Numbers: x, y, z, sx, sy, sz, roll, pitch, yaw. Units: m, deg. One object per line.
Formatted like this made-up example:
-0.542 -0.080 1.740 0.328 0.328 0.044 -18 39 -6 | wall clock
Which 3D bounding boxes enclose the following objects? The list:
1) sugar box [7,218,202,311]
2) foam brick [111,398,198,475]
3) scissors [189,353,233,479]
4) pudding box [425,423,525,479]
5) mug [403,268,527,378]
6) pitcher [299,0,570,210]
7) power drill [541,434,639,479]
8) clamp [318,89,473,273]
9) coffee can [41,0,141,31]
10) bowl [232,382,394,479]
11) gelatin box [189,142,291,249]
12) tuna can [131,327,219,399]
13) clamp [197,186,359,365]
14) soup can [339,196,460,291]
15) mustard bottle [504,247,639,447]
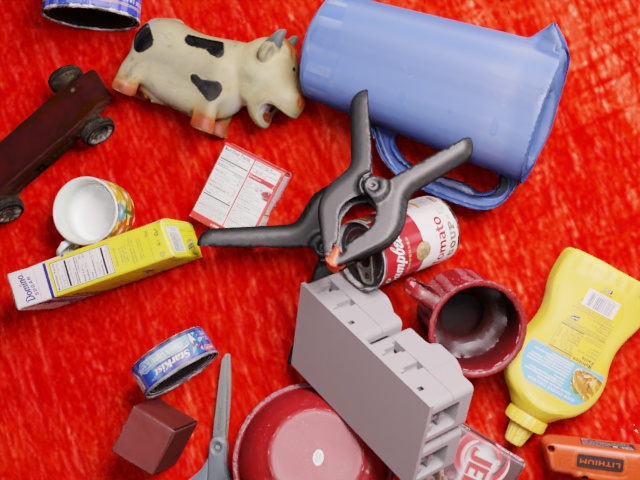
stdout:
-0.219 0.027 1.098 0.176 0.093 0.048 -21 83 11 | sugar box
-0.167 0.199 1.085 0.051 0.078 0.053 29 93 11 | foam brick
-0.122 0.224 1.105 0.096 0.016 0.202 -11 85 12 | scissors
0.133 0.239 1.038 0.090 0.039 0.113 30 94 11 | pudding box
0.129 0.069 1.010 0.117 0.081 0.093 27 97 -12 | mug
0.105 -0.143 1.025 0.243 0.145 0.149 20 66 16 | pitcher
0.240 0.282 1.005 0.184 0.057 0.187 4 91 9 | power drill
0.043 -0.053 0.959 0.120 0.039 0.171 35 77 21 | clamp
-0.233 -0.299 1.112 0.103 0.102 0.140 4 88 12 | coffee can
-0.005 0.213 1.034 0.162 0.055 0.162 1 72 -3 | bowl
-0.082 -0.046 1.104 0.073 0.030 0.089 28 93 14 | gelatin box
-0.147 0.124 1.081 0.086 0.086 0.034 -35 79 8 | tuna can
-0.007 0.001 1.069 0.210 0.036 0.164 -43 98 5 | clamp
0.075 0.001 1.015 0.069 0.102 0.068 26 125 44 | soup can
0.230 0.110 1.013 0.096 0.058 0.191 29 93 -3 | mustard bottle
